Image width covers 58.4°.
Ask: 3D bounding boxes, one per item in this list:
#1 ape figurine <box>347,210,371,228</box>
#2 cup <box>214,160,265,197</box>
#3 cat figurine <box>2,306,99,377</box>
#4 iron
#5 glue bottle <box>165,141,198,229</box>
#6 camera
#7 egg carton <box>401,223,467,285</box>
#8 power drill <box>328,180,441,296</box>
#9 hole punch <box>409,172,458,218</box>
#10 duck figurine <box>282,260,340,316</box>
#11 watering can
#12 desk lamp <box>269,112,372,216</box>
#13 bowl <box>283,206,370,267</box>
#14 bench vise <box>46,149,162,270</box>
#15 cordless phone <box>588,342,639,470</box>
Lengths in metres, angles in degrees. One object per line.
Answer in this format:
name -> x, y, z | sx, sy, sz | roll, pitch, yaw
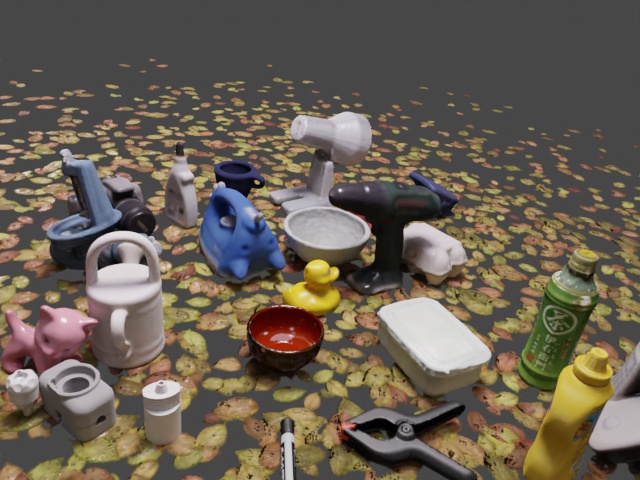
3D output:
ape figurine -> 0.098, -0.079, 1.245 | 0.076, 0.092, 0.078 | 28, 36, 33
cup -> -0.172, -0.112, 1.242 | 0.117, 0.095, 0.092 | 17, 31, 17
cat figurine -> -0.361, 0.126, 0.759 | 0.127, 0.118, 0.067 | 13, 30, 11
iron -> -0.163, -0.035, 1.061 | 0.119, 0.141, 0.257 | -13, 35, -31
glue bottle -> -0.277, -0.113, 1.142 | 0.077, 0.173, 0.037 | 27, 35, 31
camera -> -0.387, -0.057, 1.093 | 0.143, 0.101, 0.136 | -20, 39, -39
egg carton -> 0.204, 0.023, 1.111 | 0.107, 0.069, 0.149 | -20, 39, -38
power drill -> 0.106, -0.011, 1.009 | 0.230, 0.208, 0.075 | -12, 34, -29
hole punch -> 0.261, -0.110, 1.336 | 0.101, 0.091, 0.108 | -10, 34, -27
duck figurine -> -0.012, 0.075, 0.958 | 0.105, 0.086, 0.077 | -10, 34, -27
watering can -> -0.274, 0.069, 0.800 | 0.101, 0.194, 0.172 | -13, 35, -30
desk lamp -> 0.003, -0.178, 1.277 | 0.204, 0.213, 0.117 | -14, 35, -32
bowl -> 0.010, 0.004, 1.098 | 0.167, 0.075, 0.167 | 5, 29, -3
bench vise -> -0.352, -0.036, 0.943 | 0.207, 0.220, 0.121 | 7, 29, 0
cordless phone -> 0.419, 0.192, 0.743 | 0.094, 0.185, 0.148 | 15, 30, 14
